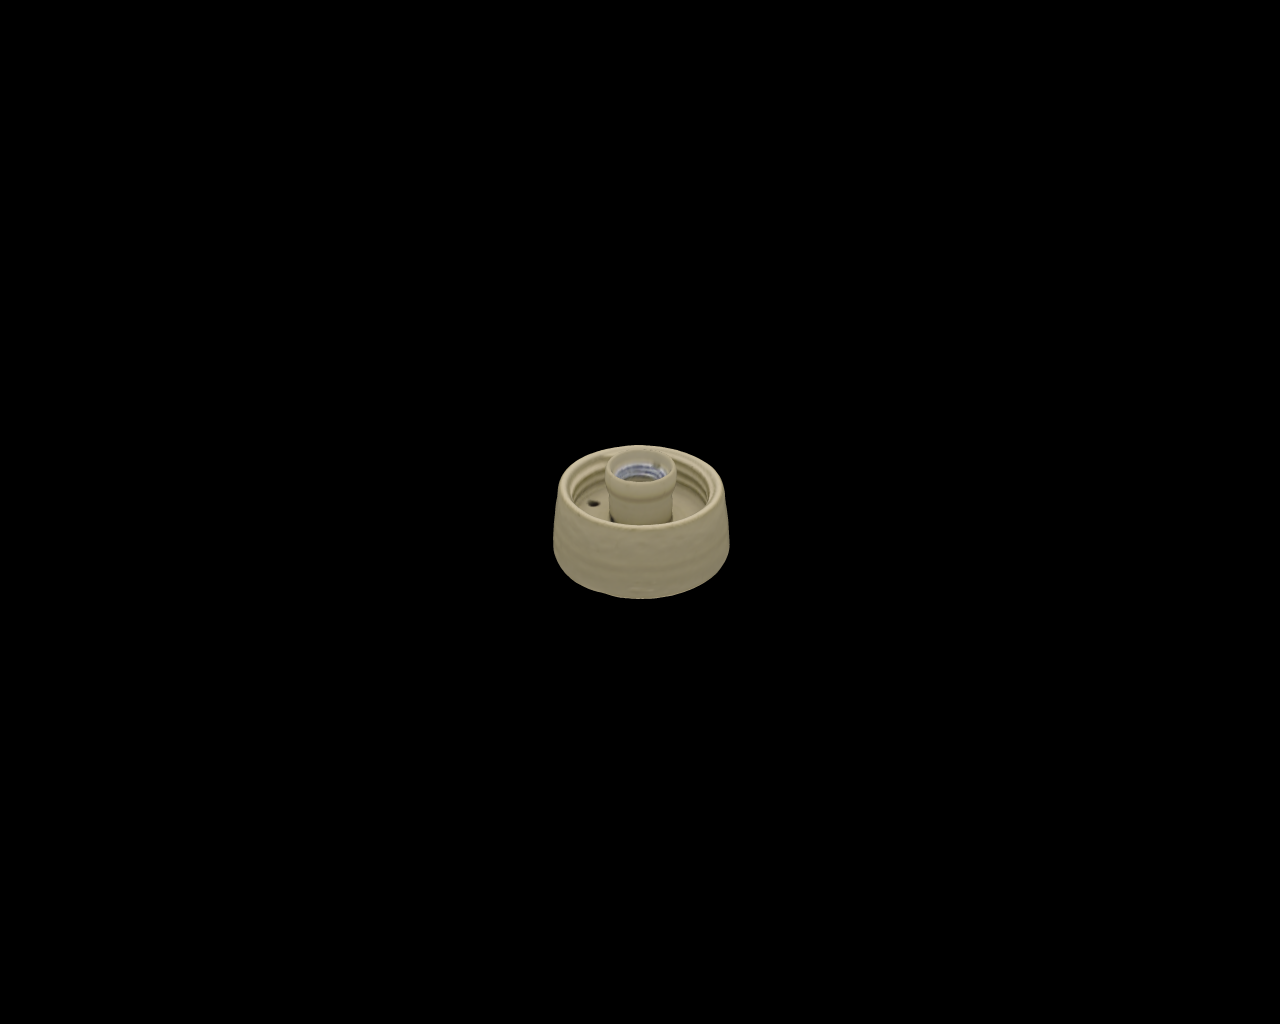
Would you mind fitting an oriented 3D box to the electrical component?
[{"bbox_3d":[0.001,-0.003,0.650,0.108,0.060,0.108,0,33,0],"label":"electrical component"}]
